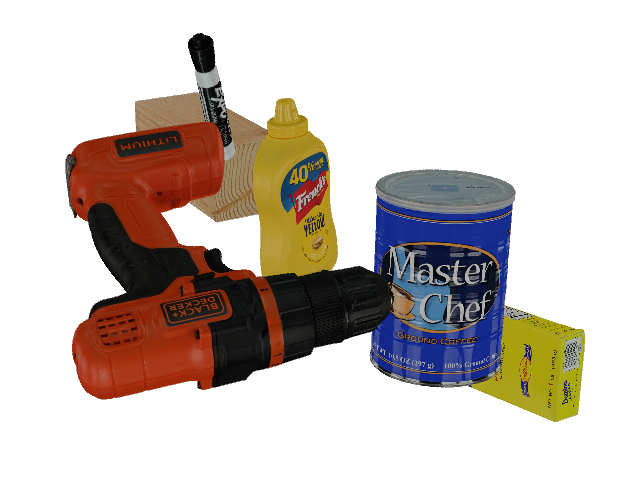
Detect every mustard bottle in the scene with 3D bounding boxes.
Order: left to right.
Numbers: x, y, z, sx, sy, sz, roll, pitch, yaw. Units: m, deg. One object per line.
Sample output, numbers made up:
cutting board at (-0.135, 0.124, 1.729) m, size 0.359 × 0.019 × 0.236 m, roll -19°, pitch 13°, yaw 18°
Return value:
mustard bottle at (-0.027, -0.051, 1.089) m, size 0.058 × 0.192 × 0.096 m, roll 15°, pitch 31°, yaw 37°

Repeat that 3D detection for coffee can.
coffee can at (0.091, 0.026, 0.808) m, size 0.103 × 0.140 × 0.103 m, roll 1°, pitch 18°, yaw -1°

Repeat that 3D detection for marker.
marker at (-0.083, -0.109, 0.813) m, size 0.020 × 0.020 × 0.121 m, roll 0°, pitch -39°, yaw 6°

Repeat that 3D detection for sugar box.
sugar box at (0.194, 0.119, 1.132) m, size 0.048 × 0.093 × 0.177 m, roll -9°, pitch 17°, yaw -42°

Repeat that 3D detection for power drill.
power drill at (-0.069, 0.004, 0.643) m, size 0.184 × 0.057 × 0.188 m, roll -11°, pitch 43°, yaw -18°

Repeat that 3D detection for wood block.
wood block at (-0.137, -0.104, 1.274) m, size 0.090 × 0.090 × 0.206 m, roll -13°, pitch 28°, yaw -32°
